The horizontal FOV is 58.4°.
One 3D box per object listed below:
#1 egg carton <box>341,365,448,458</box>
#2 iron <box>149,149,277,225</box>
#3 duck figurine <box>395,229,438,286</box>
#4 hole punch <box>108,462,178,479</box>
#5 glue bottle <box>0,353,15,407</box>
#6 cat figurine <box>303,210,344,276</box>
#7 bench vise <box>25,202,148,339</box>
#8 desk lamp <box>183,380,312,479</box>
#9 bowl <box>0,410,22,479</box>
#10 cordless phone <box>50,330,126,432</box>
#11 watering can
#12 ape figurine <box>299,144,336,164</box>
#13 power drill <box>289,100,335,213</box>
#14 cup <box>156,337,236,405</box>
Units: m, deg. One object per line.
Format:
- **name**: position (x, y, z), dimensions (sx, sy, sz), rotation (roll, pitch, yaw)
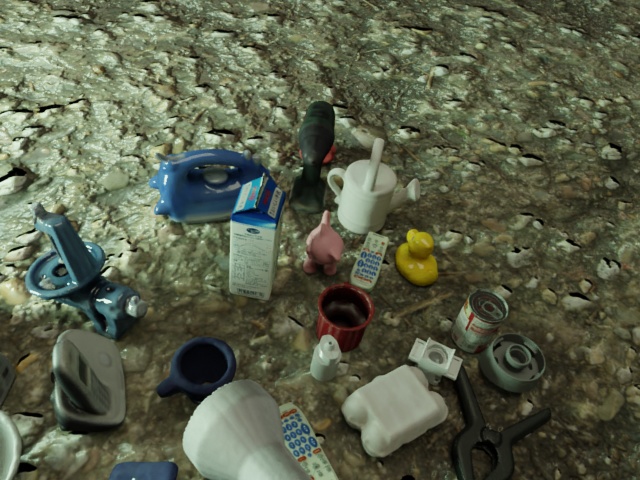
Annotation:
- **egg carton**: position (0.112, 0.256, 0.864), dimensions (0.151, 0.069, 0.107), rotation (-21, 55, -27)
- **iron**: position (-0.194, -0.124, 1.101), dimensions (0.259, 0.141, 0.118), rotation (-9, 51, -18)
- **duck figurine**: position (0.189, 0.027, 1.075), dimensions (0.078, 0.086, 0.104), rotation (-11, 51, -20)
- **hole punch**: position (-0.231, 0.335, 0.713), dimensions (0.101, 0.091, 0.108), rotation (10, 47, -2)
- **glue bottle**: position (-0.459, 0.167, 0.766), dimensions (0.037, 0.173, 0.078), rotation (10, 47, -1)
- **cat figurine**: position (0.010, 0.004, 1.040), dimensions (0.067, 0.118, 0.128), rotation (7, 47, -4)
- **bench vise**: position (-0.353, 0.039, 0.870), dimensions (0.207, 0.220, 0.121), rotation (11, 47, 0)
- **desk lamp**: position (-0.068, 0.299, 0.693), dimensions (0.118, 0.213, 0.202), rotation (-28, 58, -30)
- **bowl**: position (-0.458, 0.295, 0.718), dimensions (0.167, 0.075, 0.167), rotation (5, 48, -6)
- **cordless phone**: position (-0.325, 0.168, 0.783), dimensions (0.094, 0.185, 0.147), rotation (-10, 51, -18)
- **watering can**: position (0.105, -0.111, 1.109), dimensions (0.173, 0.194, 0.101), rotation (0, 48, -11)
- **ape figurine**: position (-0.002, -0.208, 1.247), dimensions (0.078, 0.092, 0.076), rotation (14, 47, 2)
- **power drill**: position (-0.012, -0.157, 1.120), dimensions (0.075, 0.208, 0.229), rotation (9, 47, -2)
- **cup**: position (-0.179, 0.209, 0.834), dimensions (0.118, 0.095, 0.091), rotation (-27, 58, -30)
